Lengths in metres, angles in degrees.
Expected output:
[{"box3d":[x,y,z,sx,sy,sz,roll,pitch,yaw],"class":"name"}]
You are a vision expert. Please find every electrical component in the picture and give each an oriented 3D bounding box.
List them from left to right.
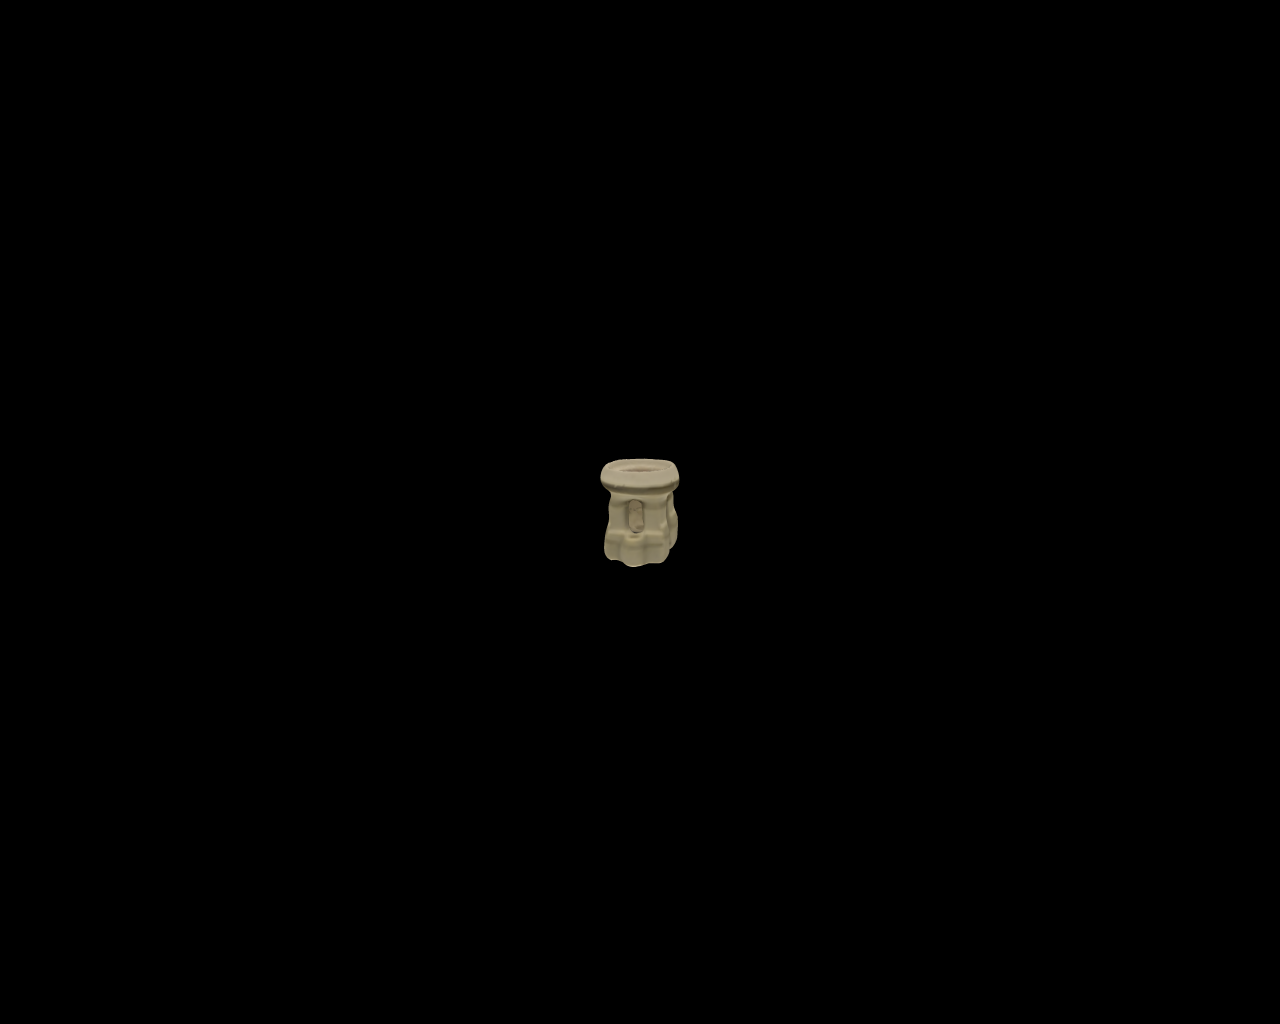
[{"box3d":[0.001,-0.003,0.650,0.048,0.055,0.066,3,16,11],"class":"electrical component"}]
